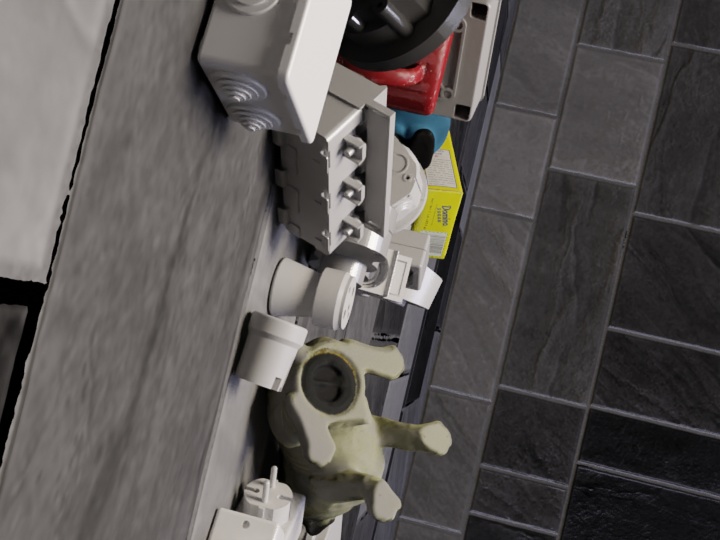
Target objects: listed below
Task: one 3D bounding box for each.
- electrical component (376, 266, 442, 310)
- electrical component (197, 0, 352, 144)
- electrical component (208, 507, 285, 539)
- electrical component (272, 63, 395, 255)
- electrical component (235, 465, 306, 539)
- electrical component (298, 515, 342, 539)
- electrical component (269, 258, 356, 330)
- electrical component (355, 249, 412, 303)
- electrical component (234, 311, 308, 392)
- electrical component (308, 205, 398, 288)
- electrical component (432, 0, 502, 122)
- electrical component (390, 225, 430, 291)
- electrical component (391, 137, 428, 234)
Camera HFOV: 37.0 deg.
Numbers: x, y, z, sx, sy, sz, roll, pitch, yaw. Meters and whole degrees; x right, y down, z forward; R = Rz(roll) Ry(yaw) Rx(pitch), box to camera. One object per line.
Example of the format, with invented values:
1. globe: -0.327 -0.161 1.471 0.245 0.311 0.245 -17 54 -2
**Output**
1. electrical component: 0.036 0.001 1.113 0.099 0.099 0.064 36 73 -81
2. electrical component: -0.042 -0.124 0.552 0.099 0.048 0.099 69 35 -76
3. electrical component: -0.090 0.211 0.751 0.075 0.047 0.083 84 21 -65
4. electrical component: -0.020 -0.071 0.724 0.063 0.079 0.121 -46 156 -29
5. electrical component: -0.073 0.187 0.830 0.065 0.047 0.076 -61 162 -61
6. electrical component: -0.053 0.254 1.028 0.113 0.057 0.078 95 12 -45
7. electrical component: -0.035 0.018 0.796 0.045 0.055 0.045 13 90 -82
8. electrical component: 0.000 0.000 0.958 0.064 0.081 0.042 161 -55 -73
9. electrical component: -0.062 0.056 0.734 0.040 0.040 0.046 52 57 -79
10. electrical component: -0.011 -0.008 0.849 0.138 0.052 0.073 130 -24 -77
11. electrical component: 0.053 -0.189 0.879 0.056 0.109 0.108 -63 164 -51
12. electrical component: 0.027 -0.031 1.031 0.047 0.083 0.075 89 16 -59
13. electrical component: 0.015 -0.073 0.907 0.051 0.080 0.080 56 48 -71
